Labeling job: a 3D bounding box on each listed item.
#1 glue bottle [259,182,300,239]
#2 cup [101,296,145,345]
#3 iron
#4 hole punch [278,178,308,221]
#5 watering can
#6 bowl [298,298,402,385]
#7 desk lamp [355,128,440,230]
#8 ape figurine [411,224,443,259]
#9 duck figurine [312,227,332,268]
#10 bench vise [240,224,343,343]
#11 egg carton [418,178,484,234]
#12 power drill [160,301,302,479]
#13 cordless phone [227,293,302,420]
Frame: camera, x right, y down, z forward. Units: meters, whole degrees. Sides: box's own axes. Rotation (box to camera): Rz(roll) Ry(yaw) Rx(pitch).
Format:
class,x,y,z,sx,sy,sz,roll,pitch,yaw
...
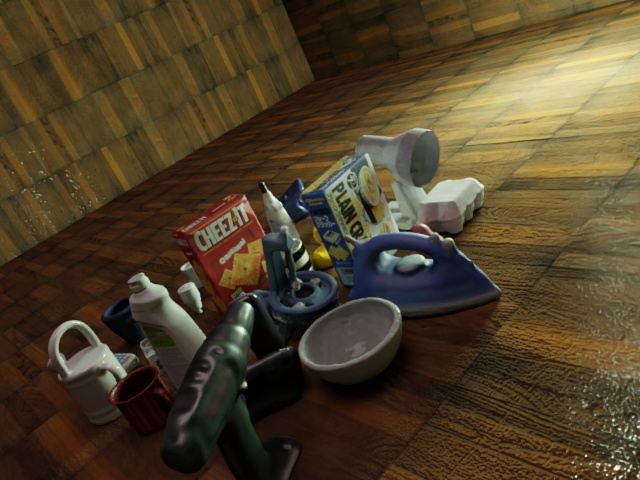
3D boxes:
class,x,y,z,sx,sy,sz,roll,pitch,yaw
glue bottle,-0.110,-0.068,1.429,0.037,0.173,0.077,-38,26,-29
cup,-0.420,0.186,1.289,0.117,0.095,0.092,-9,27,34
iron,0.158,0.041,0.953,0.257,0.142,0.119,-7,28,37
hole punch,-0.077,-0.108,1.591,0.101,0.091,0.108,-25,22,0
watering can,-0.434,0.238,1.056,0.172,0.194,0.101,-19,23,14
bowl,0.056,0.165,0.871,0.167,0.075,0.167,-21,23,10
desk lamp,0.170,-0.133,1.231,0.202,0.214,0.118,1,34,46
ape figurine,0.196,0.010,1.048,0.078,0.092,0.076,-28,23,-8
duck figurine,0.012,0.004,1.258,0.077,0.086,0.105,-6,29,39
bench vise,-0.070,0.085,0.985,0.207,0.220,0.121,-18,23,16
egg carton,0.270,-0.072,1.183,0.107,0.069,0.150,-2,31,43
power drill,-0.105,0.222,0.736,0.075,0.209,0.230,-13,25,27
cordless phone,-0.118,0.175,0.882,0.147,0.185,0.094,-27,23,-6
